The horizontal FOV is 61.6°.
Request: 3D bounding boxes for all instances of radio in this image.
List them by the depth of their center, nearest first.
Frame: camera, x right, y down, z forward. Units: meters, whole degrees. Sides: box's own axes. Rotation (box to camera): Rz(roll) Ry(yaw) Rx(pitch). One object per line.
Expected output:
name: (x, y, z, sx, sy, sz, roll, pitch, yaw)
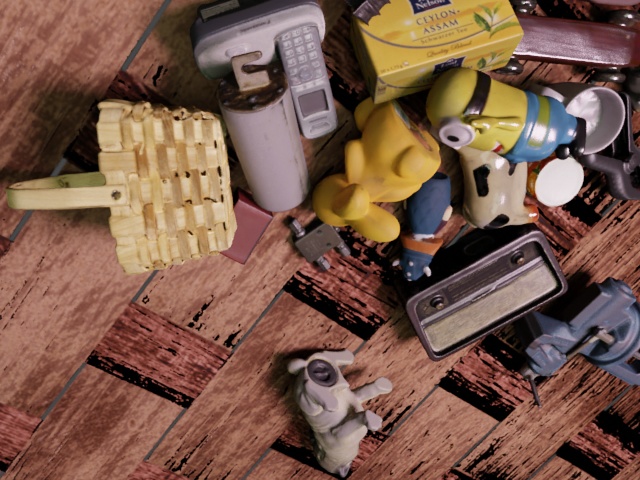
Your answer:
radio: (0.232, 0.067, 0.792, 0.230, 0.073, 0.131, -30, 117, 3)

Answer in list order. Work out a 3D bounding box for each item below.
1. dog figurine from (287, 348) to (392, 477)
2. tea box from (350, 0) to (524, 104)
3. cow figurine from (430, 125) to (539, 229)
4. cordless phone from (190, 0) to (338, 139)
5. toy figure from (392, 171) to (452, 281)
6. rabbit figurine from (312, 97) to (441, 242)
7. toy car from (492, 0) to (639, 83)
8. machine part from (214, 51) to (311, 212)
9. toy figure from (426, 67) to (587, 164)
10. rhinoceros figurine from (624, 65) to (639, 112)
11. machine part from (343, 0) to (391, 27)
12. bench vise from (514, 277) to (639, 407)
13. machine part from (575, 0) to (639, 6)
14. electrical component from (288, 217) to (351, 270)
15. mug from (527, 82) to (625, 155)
dog figurine: (0.003, 0.275, 0.841, 0.172, 0.121, 0.190, 36, 126, 10)
tea box: (0.128, -0.232, 0.615, 0.170, 0.068, 0.098, -19, 77, -2)
cow figurine: (0.219, -0.105, 0.709, 0.127, 0.086, 0.194, -15, 117, -10)
cordless phone: (-0.057, -0.188, 0.623, 0.147, 0.089, 0.184, -20, 132, -2)
toy figure: (0.144, -0.017, 0.744, 0.058, 0.064, 0.154, -7, 117, -30)
rabbit figurine: (0.062, -0.069, 0.669, 0.173, 0.162, 0.121, -34, 127, 26)
toy car: (0.307, -0.247, 0.674, 0.202, 0.053, 0.089, 2, 104, -8)
machine part: (-0.060, -0.110, 0.614, 0.079, 0.079, 0.243, -18, 147, -2)
toy figure: (0.206, -0.136, 0.605, 0.180, 0.089, 0.082, 7, 157, -8)
rhinoceros figurine: (0.494, -0.240, 0.708, 0.190, 0.073, 0.112, -25, 106, 3)
machine part: (0.023, -0.295, 0.575, 0.084, 0.039, 0.139, -32, 79, -1)
bench vise: (0.444, 0.175, 0.859, 0.240, 0.129, 0.223, 29, 105, -14)
machine part: (0.353, -0.364, 0.628, 0.179, 0.056, 0.179, -5, 116, -10)
electrical component: (-0.002, -0.002, 0.745, 0.063, 0.021, 0.094, -35, 115, 6)
mug: (0.306, -0.164, 0.682, 0.109, 0.107, 0.080, 19, 109, -14)
